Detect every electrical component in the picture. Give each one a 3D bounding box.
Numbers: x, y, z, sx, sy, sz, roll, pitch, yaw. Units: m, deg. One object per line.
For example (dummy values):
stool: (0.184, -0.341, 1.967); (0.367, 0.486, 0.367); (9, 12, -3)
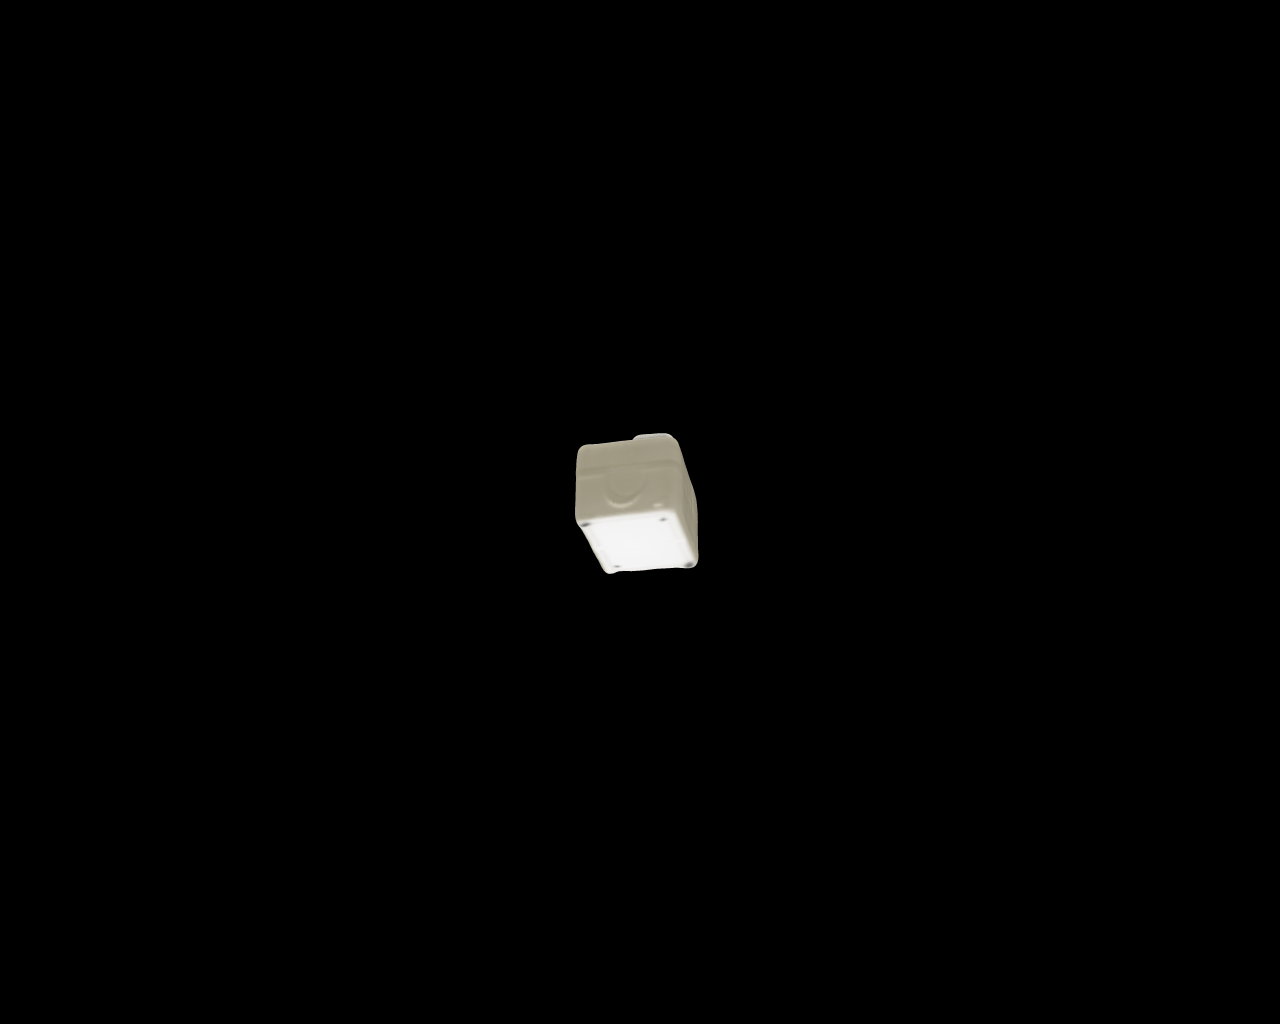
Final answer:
electrical component: (0.001, -0.003, 0.650); (0.062, 0.061, 0.096); (-5, -28, 10)
